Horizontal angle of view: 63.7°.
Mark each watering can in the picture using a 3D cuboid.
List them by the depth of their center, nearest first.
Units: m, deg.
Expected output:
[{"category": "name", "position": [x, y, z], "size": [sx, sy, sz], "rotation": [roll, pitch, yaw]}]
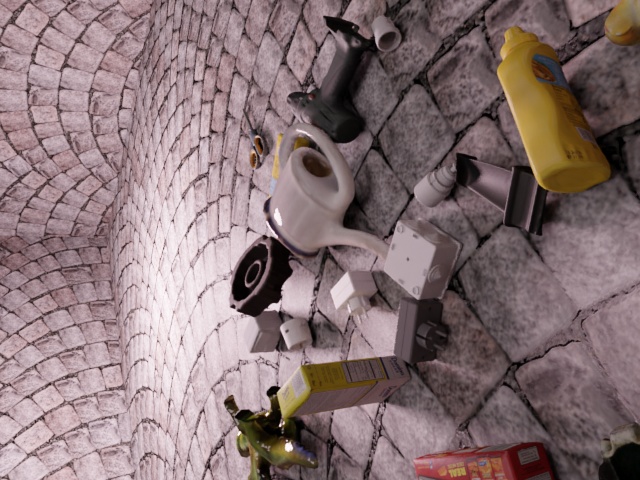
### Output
[{"category": "watering can", "position": [0.003, -0.046, 0.912], "size": [0.353, 0.104, 0.219], "rotation": [60, 140, 27]}]

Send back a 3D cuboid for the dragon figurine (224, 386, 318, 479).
[{"category": "dragon figurine", "position": [-0.098, 0.451, 1.053], "size": [0.412, 0.123, 0.241], "rotation": [17, 114, 63]}]
